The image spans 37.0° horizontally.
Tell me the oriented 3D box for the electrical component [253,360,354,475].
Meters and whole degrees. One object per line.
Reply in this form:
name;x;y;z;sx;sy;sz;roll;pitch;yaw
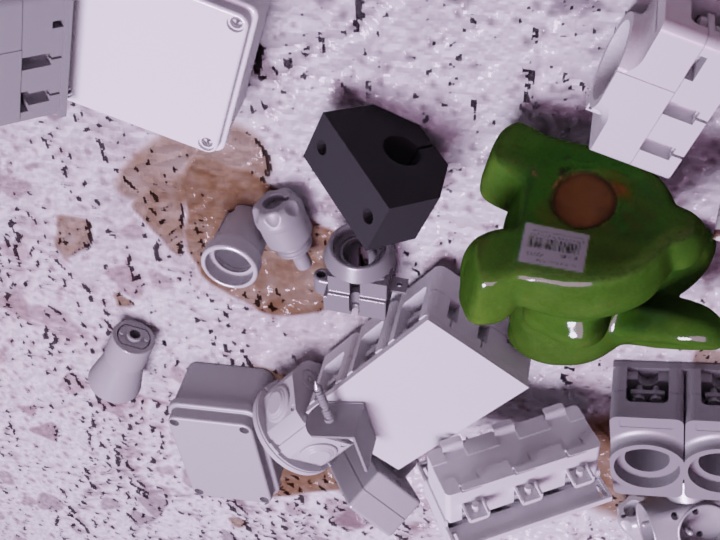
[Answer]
electrical component;-0.039;0.114;0.834;0.080;0.080;0.051;36;128;-18

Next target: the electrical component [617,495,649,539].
electrical component;0.236;0.210;0.876;0.035;0.035;0.061;-21;127;33

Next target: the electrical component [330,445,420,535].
electrical component;0.022;0.155;0.867;0.047;0.083;0.075;40;93;-22

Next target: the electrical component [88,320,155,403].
electrical component;-0.190;0.071;0.867;0.044;0.044;0.065;25;131;-8

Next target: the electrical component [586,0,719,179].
electrical component;0.161;-0.103;0.578;0.056;0.050;0.089;20;136;-3

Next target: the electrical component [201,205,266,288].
electrical component;-0.084;-0.017;0.741;0.040;0.046;0.040;9;135;9

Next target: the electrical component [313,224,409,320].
electrical component;0.000;0.000;0.734;0.066;0.048;0.055;10;143;8

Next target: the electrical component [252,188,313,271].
electrical component;-0.048;-0.024;0.732;0.035;0.035;0.061;-5;134;21

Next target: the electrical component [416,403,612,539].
electrical component;0.111;0.146;0.783;0.121;0.078;0.063;-16;135;-10

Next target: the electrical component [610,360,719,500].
electrical component;0.255;0.118;0.760;0.150;0.061;0.089;1;134;17

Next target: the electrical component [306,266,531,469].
electrical component;0.043;0.071;0.778;0.089;0.061;0.150;34;134;-16

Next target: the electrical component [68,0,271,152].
electrical component;-0.115;-0.138;0.624;0.109;0.056;0.108;20;136;-3

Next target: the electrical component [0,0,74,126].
electrical component;-0.202;-0.178;0.569;0.105;0.060;0.186;51;143;26

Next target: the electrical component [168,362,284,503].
electrical component;-0.107;0.137;0.893;0.078;0.057;0.113;4;135;13

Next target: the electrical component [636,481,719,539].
electrical component;0.253;0.174;0.823;0.077;0.044;0.079;-13;101;-2
